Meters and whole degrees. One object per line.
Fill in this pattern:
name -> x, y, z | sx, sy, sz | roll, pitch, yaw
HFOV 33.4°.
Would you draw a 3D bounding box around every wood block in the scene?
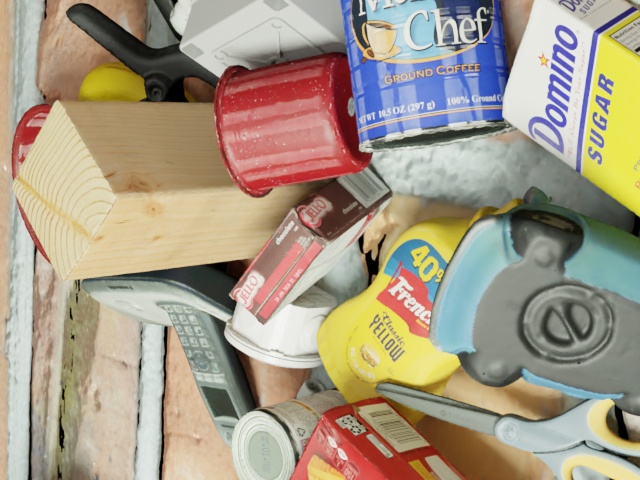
wood block -> -0.101, -0.039, 0.778 | 0.090, 0.205, 0.091 | -51, 62, 35

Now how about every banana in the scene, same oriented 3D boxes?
banana -> -0.161, -0.124, 0.947 | 0.198, 0.037, 0.069 | 13, 132, 45

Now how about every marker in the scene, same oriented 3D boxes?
marker -> -0.030, 0.160, 0.859 | 0.020, 0.020, 0.121 | 48, 124, 29

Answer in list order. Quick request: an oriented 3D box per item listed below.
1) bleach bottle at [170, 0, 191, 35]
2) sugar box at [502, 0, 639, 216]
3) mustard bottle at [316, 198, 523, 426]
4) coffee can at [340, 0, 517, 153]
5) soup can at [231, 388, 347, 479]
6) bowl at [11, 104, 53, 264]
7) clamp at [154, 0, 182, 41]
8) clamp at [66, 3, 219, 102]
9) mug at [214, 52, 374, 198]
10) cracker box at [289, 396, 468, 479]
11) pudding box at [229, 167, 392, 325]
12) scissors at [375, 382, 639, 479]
bleach bottle -> -0.034, -0.220, 0.766 | 0.251, 0.102, 0.068 | -31, 90, 42
sugar box -> 0.183, -0.060, 0.579 | 0.176, 0.048, 0.093 | 39, 145, 24
mustard bottle -> 0.079, 0.041, 0.717 | 0.096, 0.058, 0.192 | 55, 127, 23
coffee can -> 0.066, -0.133, 0.680 | 0.103, 0.102, 0.140 | -8, 89, 44
soup can -> -0.005, 0.147, 0.777 | 0.069, 0.102, 0.068 | 6, 99, 43
bowl -> -0.220, -0.049, 0.985 | 0.162, 0.055, 0.162 | 18, 117, 41
clamp -> -0.146, -0.278, 0.855 | 0.210, 0.036, 0.165 | 36, 117, -2
clamp -> -0.133, -0.115, 0.868 | 0.171, 0.039, 0.120 | 19, 122, 11
mug -> -0.008, -0.076, 0.727 | 0.082, 0.117, 0.093 | -8, 67, 24
cracker box -> 0.031, 0.237, 0.695 | 0.164, 0.071, 0.214 | 41, 119, 34
pudding box -> -0.005, 0.001, 0.753 | 0.039, 0.113, 0.090 | 44, 124, 8
scissors -> 0.135, 0.106, 0.669 | 0.202, 0.016, 0.096 | 31, 107, 22
